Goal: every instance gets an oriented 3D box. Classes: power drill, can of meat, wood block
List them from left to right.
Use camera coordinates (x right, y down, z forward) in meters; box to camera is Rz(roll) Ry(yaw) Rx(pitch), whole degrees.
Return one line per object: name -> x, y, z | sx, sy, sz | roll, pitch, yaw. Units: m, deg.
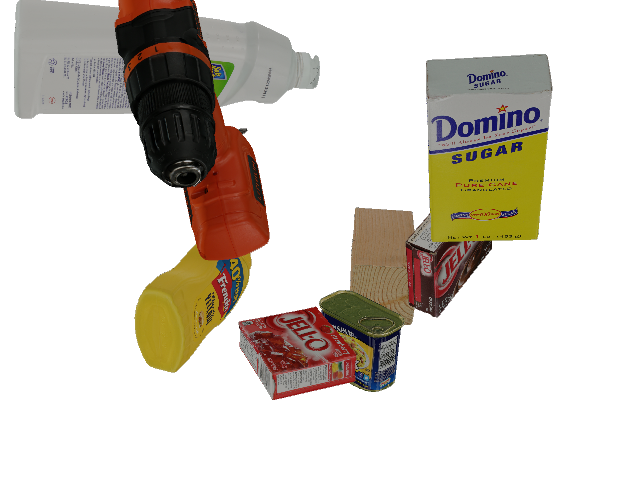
power drill -> -0.080, -0.068, 0.692 | 0.057, 0.184, 0.187 | -13, -36, 1
can of meat -> 0.045, 0.118, 1.242 | 0.102, 0.084, 0.057 | 25, 33, 36
wood block -> 0.091, 0.034, 1.557 | 0.091, 0.090, 0.206 | 4, 24, 0

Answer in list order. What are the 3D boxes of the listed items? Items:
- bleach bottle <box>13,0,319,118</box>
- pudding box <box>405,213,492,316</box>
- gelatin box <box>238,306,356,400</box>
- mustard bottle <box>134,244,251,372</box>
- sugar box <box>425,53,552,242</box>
bleach bottle -> -0.127, -0.145, 0.898 | 0.250, 0.068, 0.103 | 2, -32, -14
pudding box -> 0.126, 0.005, 1.036 | 0.039, 0.090, 0.113 | 22, 52, 26
gelatin box -> -0.021, 0.091, 0.886 | 0.073, 0.030, 0.089 | -10, 28, -19
mustard bottle -> -0.123, 0.051, 1.124 | 0.058, 0.096, 0.191 | 10, 29, 20
sugar box -> 0.131, -0.068, 0.850 | 0.093, 0.048, 0.176 | -2, -36, 7
